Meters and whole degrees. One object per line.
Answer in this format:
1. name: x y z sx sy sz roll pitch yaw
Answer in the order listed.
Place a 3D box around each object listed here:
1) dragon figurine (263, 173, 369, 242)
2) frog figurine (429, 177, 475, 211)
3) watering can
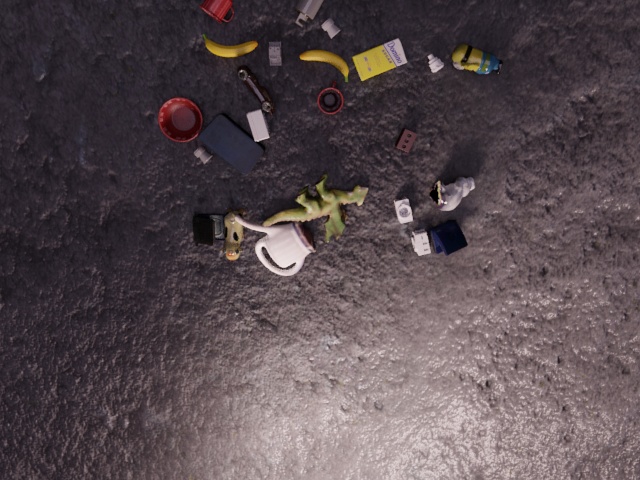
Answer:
1. dragon figurine: 0.006 -0.097 1.932 0.413 0.123 0.240 -38 106 -11
2. frog figurine: 0.513 -0.175 1.951 0.159 0.126 0.134 -5 139 -9
3. watering can: -0.156 -0.005 1.972 0.223 0.106 0.342 -29 120 8
